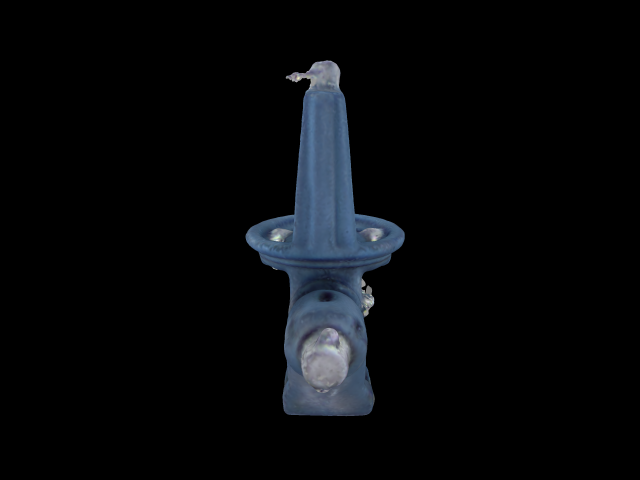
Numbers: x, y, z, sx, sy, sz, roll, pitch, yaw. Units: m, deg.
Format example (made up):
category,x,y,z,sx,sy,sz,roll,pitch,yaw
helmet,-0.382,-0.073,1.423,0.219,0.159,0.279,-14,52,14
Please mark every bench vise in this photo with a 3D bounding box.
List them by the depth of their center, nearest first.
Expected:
category,x,y,z,sx,sy,sz,roll,pitch,yaw
bench vise,0.015,0.000,0.403,0.122,0.220,0.207,-10,33,-15
